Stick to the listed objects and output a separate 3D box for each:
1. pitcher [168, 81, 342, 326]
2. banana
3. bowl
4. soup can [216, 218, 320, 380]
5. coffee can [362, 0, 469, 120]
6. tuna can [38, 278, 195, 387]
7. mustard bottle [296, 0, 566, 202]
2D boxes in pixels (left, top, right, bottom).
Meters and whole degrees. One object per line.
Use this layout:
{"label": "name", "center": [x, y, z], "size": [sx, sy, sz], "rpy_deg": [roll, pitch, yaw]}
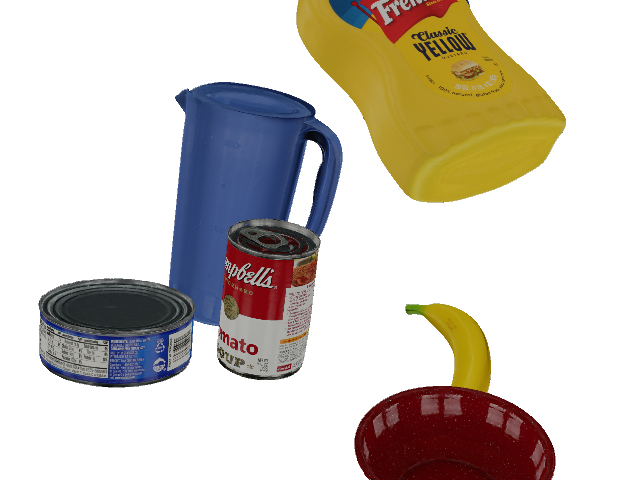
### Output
{"label": "pitcher", "center": [-0.081, -0.035, 1.112], "size": [0.144, 0.243, 0.149], "rpy_deg": [1, 22, -26]}
{"label": "banana", "center": [0.143, 0.122, 1.111], "size": [0.069, 0.037, 0.198], "rpy_deg": [-24, 32, 5]}
{"label": "bowl", "center": [0.108, 0.188, 0.874], "size": [0.162, 0.055, 0.162], "rpy_deg": [1, 30, 0]}
{"label": "soup can", "center": [-0.040, 0.043, 0.790], "size": [0.068, 0.102, 0.068], "rpy_deg": [7, 23, -3]}
{"label": "coffee can", "center": [0.061, -0.168, 0.800], "size": [0.103, 0.140, 0.103], "rpy_deg": [-14, 33, 9]}
{"label": "tuna can", "center": [-0.114, 0.051, 0.596], "size": [0.086, 0.034, 0.086], "rpy_deg": [5, 16, -2]}
{"label": "mustard bottle", "center": [0.042, -0.110, 0.577], "size": [0.096, 0.192, 0.058], "rpy_deg": [-18, -30, -26]}
